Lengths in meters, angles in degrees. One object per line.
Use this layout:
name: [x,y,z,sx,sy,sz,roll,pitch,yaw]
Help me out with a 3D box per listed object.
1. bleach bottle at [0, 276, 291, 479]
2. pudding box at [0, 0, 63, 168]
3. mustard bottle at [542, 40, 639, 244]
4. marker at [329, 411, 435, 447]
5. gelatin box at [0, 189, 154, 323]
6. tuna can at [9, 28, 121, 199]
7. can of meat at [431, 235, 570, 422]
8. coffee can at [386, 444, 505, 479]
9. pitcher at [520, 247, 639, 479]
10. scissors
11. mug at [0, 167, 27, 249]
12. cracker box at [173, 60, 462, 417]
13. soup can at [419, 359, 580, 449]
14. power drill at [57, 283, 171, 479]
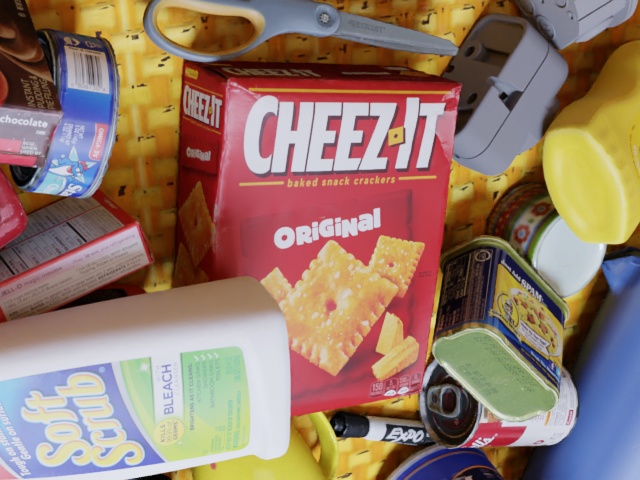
bleach bottle: [-0.141,0.088,0.539,0.250,0.068,0.102,-11,117,-23]
pudding box: [-0.179,-0.085,0.503,0.089,0.113,0.039,5,129,-33]
mustard bottle: [0.227,-0.087,0.758,0.191,0.058,0.096,-46,121,-36]
marker: [0.057,0.141,0.786,0.120,0.020,0.020,13,101,-34]
gelatin box: [-0.146,0.009,0.582,0.089,0.073,0.030,-27,120,-20]
tuna can: [-0.135,-0.066,0.554,0.033,0.086,0.086,6,105,-31]
can of meat: [0.123,0.062,0.728,0.102,0.058,0.084,43,39,-24]
coffee can: [0.114,0.228,0.767,0.102,0.140,0.103,-14,126,-20]
pitcher: [0.259,0.140,0.837,0.144,0.149,0.243,16,103,-49]
scissors: [-0.009,-0.148,0.623,0.201,0.016,0.096,-10,93,-26]
mug: [-0.195,-0.013,0.522,0.081,0.117,0.093,-38,127,-20]
cracker box: [-0.004,0.001,0.665,0.163,0.072,0.214,-4,109,-30]
soup can: [0.134,0.120,0.794,0.102,0.069,0.068,6,104,-33]
power drill: [-0.160,0.123,0.628,0.184,0.057,0.188,-5,112,-26]
